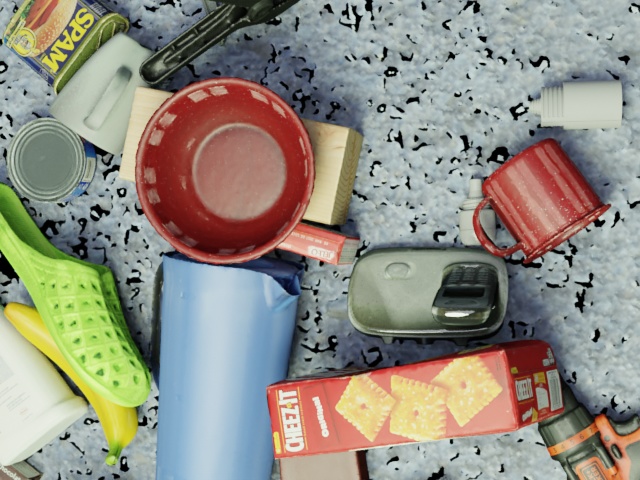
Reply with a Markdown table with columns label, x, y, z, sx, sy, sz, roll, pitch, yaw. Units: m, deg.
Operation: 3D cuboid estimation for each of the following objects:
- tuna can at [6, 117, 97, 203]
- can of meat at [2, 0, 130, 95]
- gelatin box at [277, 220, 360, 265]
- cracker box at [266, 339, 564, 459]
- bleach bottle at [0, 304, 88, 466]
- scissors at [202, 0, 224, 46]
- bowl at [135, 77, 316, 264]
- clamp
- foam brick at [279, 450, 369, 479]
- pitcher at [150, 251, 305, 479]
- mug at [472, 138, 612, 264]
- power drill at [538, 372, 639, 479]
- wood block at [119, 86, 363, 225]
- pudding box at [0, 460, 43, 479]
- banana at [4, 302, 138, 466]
| label | x | y | z | sx | sy | sz | roll | pitch | yaw |
| --- | --- | --- | --- | --- | --- | --- | --- | --- | --- |
| tuna can | -0.271 | -0.080 | 1.082 | 0.086 | 0.033 | 0.086 | 0 | 91 | 12 |
| can of meat | -0.256 | -0.208 | 1.068 | 0.084 | 0.057 | 0.102 | 41 | 98 | 11 |
| gelatin box | -0.007 | 0.001 | 1.001 | 0.073 | 0.089 | 0.030 | 17 | 93 | 11 |
| cracker box | 0.085 | 0.136 | 0.923 | 0.214 | 0.164 | 0.072 | -11 | 82 | 25 |
| bleach bottle | -0.348 | 0.100 | 1.086 | 0.102 | 0.068 | 0.251 | -38 | 81 | 9 |
| scissors | -0.110 | -0.301 | 1.057 | 0.096 | 0.016 | 0.202 | -32 | 85 | 10 |
| bowl | -0.078 | -0.060 | 0.941 | 0.162 | 0.055 | 0.162 | 0 | 91 | 11 |
| clamp | -0.064 | -0.224 | 0.975 | 0.209 | 0.165 | 0.036 | -31 | 84 | -24 |
| foam brick | 0.005 | 0.221 | 1.019 | 0.078 | 0.053 | 0.051 | -9 | 88 | 10 |
| pitcher | -0.099 | 0.130 | 1.011 | 0.145 | 0.149 | 0.243 | 6 | 95 | -4 |
| mug | 0.189 | -0.031 | 0.958 | 0.117 | 0.093 | 0.081 | -32 | 79 | -7 |
| power drill | 0.294 | 0.158 | 0.959 | 0.188 | 0.057 | 0.184 | -31 | 83 | 12 |
| wood block | -0.073 | -0.080 | 1.014 | 0.206 | 0.090 | 0.091 | 12 | 93 | 11 |
| pudding box | -0.356 | 0.250 | 1.100 | 0.113 | 0.039 | 0.090 | 32 | 96 | 9 |
| banana | -0.237 | 0.133 | 1.060 | 0.037 | 0.069 | 0.198 | -45 | 73 | 13 |
